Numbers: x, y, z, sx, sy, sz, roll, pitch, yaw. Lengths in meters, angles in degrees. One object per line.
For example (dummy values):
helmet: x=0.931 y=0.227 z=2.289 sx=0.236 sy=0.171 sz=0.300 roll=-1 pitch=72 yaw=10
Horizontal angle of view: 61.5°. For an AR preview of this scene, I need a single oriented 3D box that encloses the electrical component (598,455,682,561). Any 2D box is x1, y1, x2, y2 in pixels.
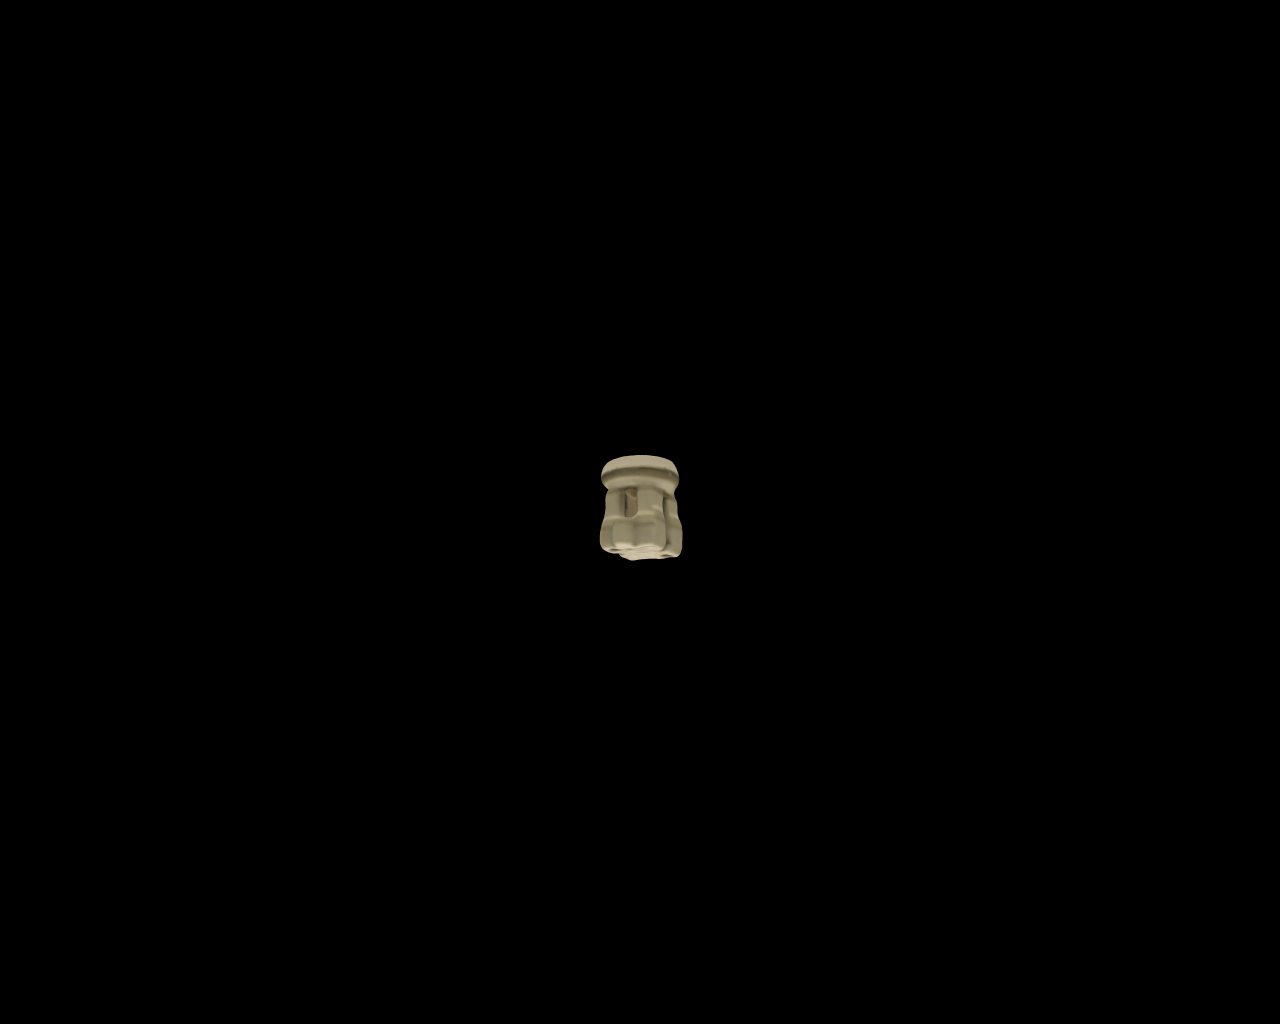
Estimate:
electrical component: x=0.001 y=-0.003 z=0.650 sx=0.048 sy=0.055 sz=0.066 roll=-6 pitch=-15 yaw=23
